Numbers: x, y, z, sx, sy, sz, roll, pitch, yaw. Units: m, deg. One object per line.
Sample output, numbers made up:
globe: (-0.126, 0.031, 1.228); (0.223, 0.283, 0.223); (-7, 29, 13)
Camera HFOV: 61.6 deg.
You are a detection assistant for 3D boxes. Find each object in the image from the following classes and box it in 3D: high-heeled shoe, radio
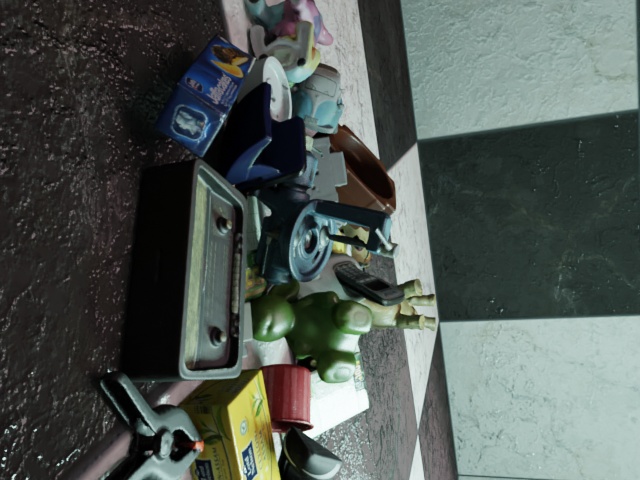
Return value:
high-heeled shoe: (-0.040, 0.338, 0.722); (0.145, 0.086, 0.248); (-56, 162, -17)
radio: (-0.139, 0.040, 0.593); (0.131, 0.073, 0.229); (39, 49, -64)

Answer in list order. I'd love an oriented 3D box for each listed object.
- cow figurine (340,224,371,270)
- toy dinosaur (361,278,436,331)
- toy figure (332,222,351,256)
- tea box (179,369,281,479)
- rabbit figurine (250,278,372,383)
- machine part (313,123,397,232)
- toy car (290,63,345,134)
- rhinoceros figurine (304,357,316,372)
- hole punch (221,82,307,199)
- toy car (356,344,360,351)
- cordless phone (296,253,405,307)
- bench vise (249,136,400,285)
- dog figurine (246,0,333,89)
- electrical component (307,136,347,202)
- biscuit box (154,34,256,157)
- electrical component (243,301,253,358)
cow figurine: (0.077, 0.017, 1.229); (0.127, 0.086, 0.195); (38, 52, -73)
toy dinosaur: (0.132, 0.149, 1.172); (0.470, 0.199, 0.105); (34, 53, -59)
toy figure: (-0.003, -0.006, 1.006); (0.180, 0.089, 0.082); (50, 36, -47)
tea box: (-0.104, 0.254, 0.651); (0.098, 0.068, 0.169); (-39, 123, -69)
rabbit figurine: (-0.032, 0.112, 0.787); (0.121, 0.170, 0.159); (-69, -156, 13)
machine part: (0.058, -0.128, 1.073); (0.201, 0.087, 0.201); (43, 25, -19)
toy car: (0.001, -0.273, 1.001); (0.162, 0.109, 0.102); (-77, -171, -51)
rhinoceros figurine: (0.010, 0.243, 0.985); (0.112, 0.073, 0.190); (-75, 153, -43)
hole punch: (-0.088, -0.133, 0.719); (0.092, 0.116, 0.142); (44, 33, -52)
toy car: (0.063, 0.278, 1.158); (0.073, 0.056, 0.201); (-54, 135, -63)
cordless phone: (0.039, 0.089, 0.899); (0.146, 0.184, 0.088); (-11, 108, -31)
bench vise: (0.004, -0.033, 0.756); (0.128, 0.241, 0.223); (30, 76, -59)
dog figurine: (-0.038, -0.352, 0.954); (0.219, 0.109, 0.191); (-13, 97, -74)
electrical component: (-0.023, -0.111, 0.892); (0.058, 0.134, 0.114); (11, -67, 63)
biscuit box: (-0.128, -0.174, 0.623); (0.059, 0.063, 0.203); (31, 30, -18)
electrical component: (-0.119, 0.110, 0.691); (0.078, 0.045, 0.102); (-12, 96, -43)
